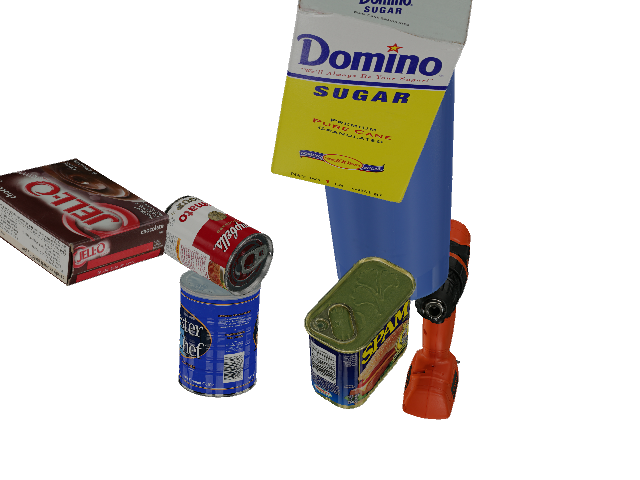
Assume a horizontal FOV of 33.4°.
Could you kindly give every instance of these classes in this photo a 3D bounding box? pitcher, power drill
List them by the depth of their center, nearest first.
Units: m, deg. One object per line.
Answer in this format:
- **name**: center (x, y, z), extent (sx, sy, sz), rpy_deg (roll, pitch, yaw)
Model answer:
- **pitcher**: center (0.064, -0.075, 0.994), extent (0.149, 0.243, 0.145), rpy_deg (-20, 30, -29)
- **power drill**: center (0.123, 0.091, 1.120), extent (0.057, 0.188, 0.184), rpy_deg (9, 26, 10)

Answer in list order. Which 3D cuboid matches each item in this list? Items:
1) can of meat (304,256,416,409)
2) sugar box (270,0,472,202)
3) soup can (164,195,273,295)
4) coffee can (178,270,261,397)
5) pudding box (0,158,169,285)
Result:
- **can of meat**: center (0.034, 0.078, 0.890), extent (0.057, 0.084, 0.102), rpy_deg (27, 52, 25)
- **sugar box**: center (0.024, -0.090, 0.640), extent (0.093, 0.048, 0.176), rpy_deg (12, -25, -1)
- **soup can**: center (-0.107, 0.004, 1.077), extent (0.102, 0.068, 0.068), rpy_deg (28, 15, 31)
- **coffee can**: center (-0.130, 0.115, 1.367), extent (0.103, 0.140, 0.103), rpy_deg (3, 19, -1)
- **pudding box**: center (-0.181, -0.016, 0.777), extent (0.114, 0.039, 0.089), rpy_deg (28, 29, 32)
